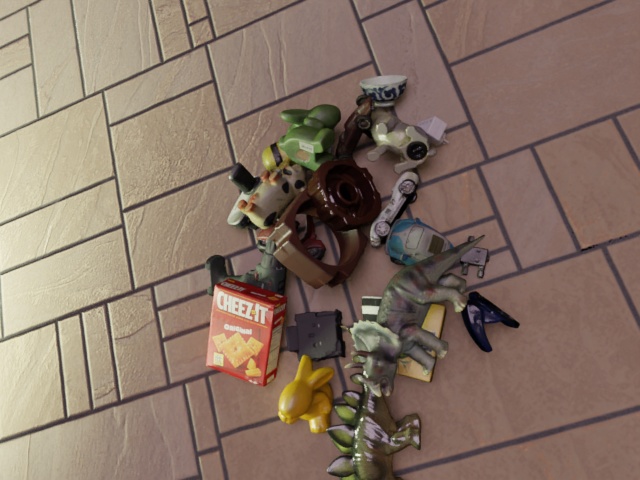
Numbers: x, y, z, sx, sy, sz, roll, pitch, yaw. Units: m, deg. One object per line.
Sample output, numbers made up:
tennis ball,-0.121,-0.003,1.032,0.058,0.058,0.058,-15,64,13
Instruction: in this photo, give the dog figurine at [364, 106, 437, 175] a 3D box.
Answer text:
dog figurine,0.192,-0.259,1.308,0.172,0.191,0.121,23,122,-9

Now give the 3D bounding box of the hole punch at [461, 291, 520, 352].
hole punch,0.342,0.172,1.140,0.116,0.142,0.092,41,93,11

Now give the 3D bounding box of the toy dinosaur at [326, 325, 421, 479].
toy dinosaur,0.115,0.416,1.129,0.199,0.105,0.471,-2,77,8

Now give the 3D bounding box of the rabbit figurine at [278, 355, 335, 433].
rabbit figurine,-0.028,0.343,1.175,0.122,0.173,0.162,24,87,25

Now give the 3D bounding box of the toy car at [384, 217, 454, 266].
toy car,0.234,0.017,1.206,0.162,0.103,0.109,25,80,-7

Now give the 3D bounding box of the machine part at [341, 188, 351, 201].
machine part,0.060,-0.128,1.334,0.139,0.039,0.084,25,93,-6

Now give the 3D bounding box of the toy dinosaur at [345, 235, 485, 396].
toy dinosaur,0.190,0.136,1.113,0.192,0.131,0.405,25,71,3

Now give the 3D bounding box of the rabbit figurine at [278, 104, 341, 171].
rabbit figurine,-0.017,-0.263,1.312,0.159,0.121,0.170,16,56,22

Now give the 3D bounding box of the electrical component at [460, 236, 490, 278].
electrical component,0.355,0.037,1.228,0.063,0.021,0.094,9,77,19

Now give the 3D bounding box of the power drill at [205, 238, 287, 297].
power drill,-0.175,0.080,1.315,0.208,0.086,0.231,3,102,19

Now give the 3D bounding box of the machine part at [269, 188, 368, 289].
machine part,-0.003,-0.004,1.244,0.201,0.087,0.201,38,50,-9

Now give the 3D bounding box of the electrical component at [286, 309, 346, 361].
electrical component,-0.011,0.227,1.264,0.134,0.058,0.115,-11,70,13

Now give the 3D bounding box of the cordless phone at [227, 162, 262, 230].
cordless phone,-0.197,-0.109,1.347,0.089,0.184,0.146,28,84,17

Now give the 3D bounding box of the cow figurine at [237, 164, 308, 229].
cow figurine,-0.099,-0.111,1.329,0.086,0.127,0.195,18,64,49

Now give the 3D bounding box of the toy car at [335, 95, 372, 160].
toy car,0.081,-0.267,1.312,0.053,0.202,0.089,13,57,-10

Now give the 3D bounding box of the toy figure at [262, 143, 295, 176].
toy figure,-0.066,-0.238,1.401,0.180,0.082,0.089,-37,71,5

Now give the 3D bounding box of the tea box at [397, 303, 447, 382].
tea box,0.217,0.221,1.192,0.098,0.068,0.169,9,77,18

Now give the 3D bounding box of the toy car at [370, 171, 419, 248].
toy car,0.176,-0.070,1.284,0.056,0.073,0.201,30,84,18

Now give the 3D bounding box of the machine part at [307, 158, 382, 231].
machine part,0.058,-0.104,1.241,0.056,0.179,0.179,-37,58,53

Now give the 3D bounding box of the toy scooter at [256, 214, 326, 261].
toy scooter,-0.065,-0.019,1.342,0.184,0.075,0.135,10,74,18
